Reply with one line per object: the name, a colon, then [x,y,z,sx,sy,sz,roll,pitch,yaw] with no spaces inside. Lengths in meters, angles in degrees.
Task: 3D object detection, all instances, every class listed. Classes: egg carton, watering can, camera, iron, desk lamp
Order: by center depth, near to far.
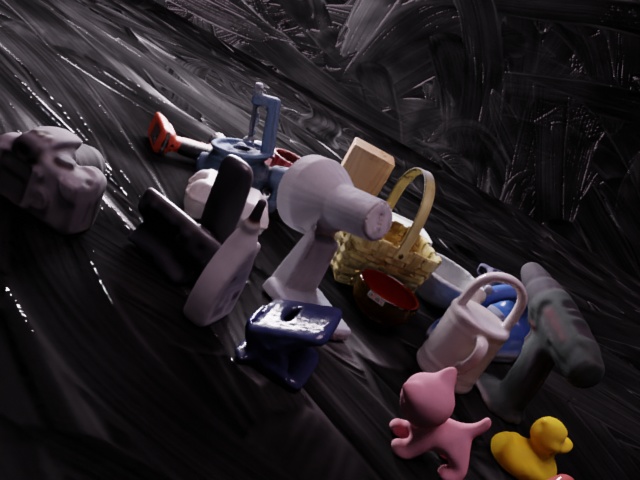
camera: [-0.337,-0.093,0.765,0.143,0.100,0.137,33,20,8]
desk lamp: [0.008,0.003,0.843,0.118,0.213,0.202,10,28,-43]
watering can: [0.238,0.129,0.886,0.101,0.194,0.172,21,21,-22]
egg carton: [-0.159,-0.061,0.982,0.151,0.069,0.107,23,21,-17]
iron: [0.312,0.135,1.051,0.259,0.141,0.118,12,26,-41]

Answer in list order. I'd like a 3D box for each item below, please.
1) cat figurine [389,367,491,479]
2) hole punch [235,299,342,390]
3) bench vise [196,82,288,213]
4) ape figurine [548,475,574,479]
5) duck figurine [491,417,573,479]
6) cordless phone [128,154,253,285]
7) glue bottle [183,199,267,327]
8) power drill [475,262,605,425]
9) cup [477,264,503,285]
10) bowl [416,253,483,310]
cat figurine: [0.139,0.207,0.674,0.128,0.117,0.067,28,20,-5]
hole punch: [-0.036,0.111,0.701,0.101,0.091,0.109,31,20,5]
bench vise: [-0.109,-0.178,1.110,0.208,0.219,0.121,21,21,-23]
ape figurine: [0.254,0.302,0.641,0.078,0.092,0.076,20,22,-25]
duck figurine: [0.289,0.273,0.768,0.105,0.086,0.077,24,21,-16]
cordless phone: [-0.164,-0.047,0.769,0.147,0.185,0.094,36,21,17]
glue bottle: [-0.104,0.024,0.697,0.037,0.173,0.078,35,20,15]
power drill: [0.328,0.169,0.892,0.076,0.208,0.229,21,22,-23]
cup: [0.374,0.116,1.251,0.092,0.095,0.117,5,31,-50]
bowl: [0.243,0.092,1.158,0.168,0.074,0.167,26,20,-10]
